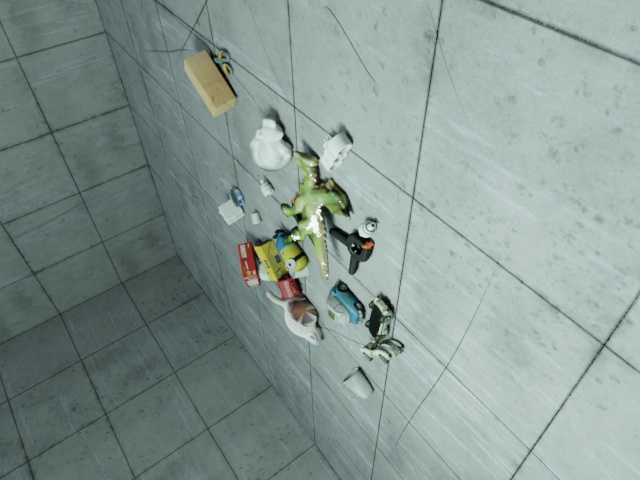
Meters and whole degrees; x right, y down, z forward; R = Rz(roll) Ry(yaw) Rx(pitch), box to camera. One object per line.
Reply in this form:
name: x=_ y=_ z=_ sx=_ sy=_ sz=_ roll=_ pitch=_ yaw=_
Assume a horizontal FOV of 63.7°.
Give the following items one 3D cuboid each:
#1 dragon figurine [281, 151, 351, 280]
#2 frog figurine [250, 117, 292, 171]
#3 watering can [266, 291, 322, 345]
dragon figurine: x=0.005 y=-0.079 z=1.571 sx=0.240 sy=0.123 sz=0.409 roll=-20 pitch=95 yaw=58
frog figurine: x=-0.153 y=-0.303 z=1.639 sx=0.138 sy=0.125 sz=0.155 roll=20 pitch=134 yaw=9
watering can: x=-0.115 y=0.310 z=2.217 sx=0.351 sy=0.105 sz=0.219 roll=44 pitch=152 yaw=18
